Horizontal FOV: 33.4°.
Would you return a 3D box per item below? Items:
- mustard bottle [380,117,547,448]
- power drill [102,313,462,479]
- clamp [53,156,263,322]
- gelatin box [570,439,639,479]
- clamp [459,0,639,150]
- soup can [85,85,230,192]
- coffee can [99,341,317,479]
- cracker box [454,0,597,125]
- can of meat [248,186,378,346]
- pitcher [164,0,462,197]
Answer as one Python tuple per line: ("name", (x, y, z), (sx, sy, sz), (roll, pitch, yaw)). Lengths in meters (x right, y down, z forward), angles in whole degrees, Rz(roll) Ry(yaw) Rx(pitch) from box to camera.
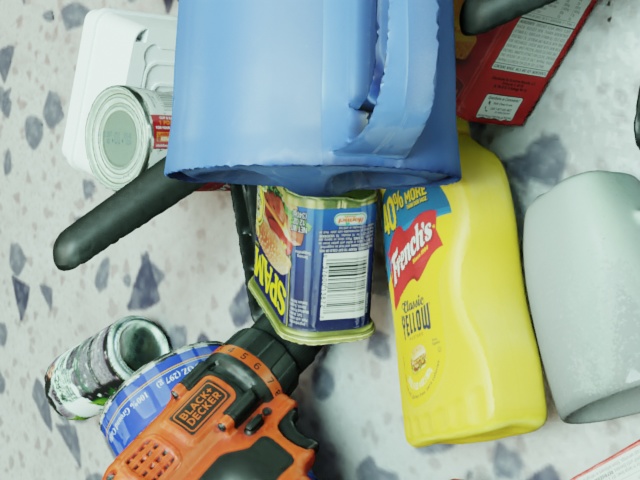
("mustard bottle", (0.068, 0.008, 0.560), (0.096, 0.058, 0.191), (140, 127, -65))
("power drill", (0.002, 0.124, 0.597), (0.188, 0.184, 0.057), (29, 144, 22))
("clamp", (-0.047, -0.045, 0.653), (0.036, 0.164, 0.210), (31, 90, 50))
("gelatin box", (0.162, 0.091, 0.460), (0.030, 0.073, 0.089), (65, 150, 21))
("clamp", (0.158, -0.122, 0.471), (0.172, 0.120, 0.039), (-45, 28, 20))
("soup can", (-0.091, -0.065, 0.689), (0.069, 0.102, 0.068), (4, 95, 43))
("coffee can", (-0.063, 0.150, 0.675), (0.140, 0.102, 0.103), (53, 126, 28))
("cracker box", (0.081, -0.190, 0.536), (0.164, 0.071, 0.214), (45, 121, 31))
("can of meat", (-0.004, 0.001, 0.613), (0.102, 0.057, 0.084), (-131, 41, -63))
("pitcher", (0.003, -0.141, 0.473), (0.149, 0.144, 0.243), (0, 89, 26))
